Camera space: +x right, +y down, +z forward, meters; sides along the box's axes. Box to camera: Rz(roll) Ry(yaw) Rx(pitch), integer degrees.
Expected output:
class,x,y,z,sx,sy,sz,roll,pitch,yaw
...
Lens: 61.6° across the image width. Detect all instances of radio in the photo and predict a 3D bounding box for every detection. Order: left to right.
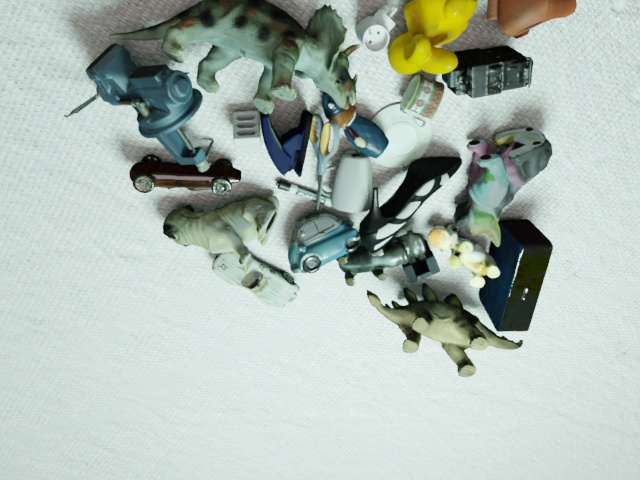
class,x,y,z,sx,sy,sz,roll,pitch,yaw
radio,0.417,0.075,1.163,0.073,0.131,0.229,0,121,-7

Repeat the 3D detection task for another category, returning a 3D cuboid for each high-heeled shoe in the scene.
class,x,y,z,sx,sy,sz,roll,pitch,yaw
high-heeled shoe,0.184,-0.069,1.052,0.249,0.086,0.145,-21,127,-21

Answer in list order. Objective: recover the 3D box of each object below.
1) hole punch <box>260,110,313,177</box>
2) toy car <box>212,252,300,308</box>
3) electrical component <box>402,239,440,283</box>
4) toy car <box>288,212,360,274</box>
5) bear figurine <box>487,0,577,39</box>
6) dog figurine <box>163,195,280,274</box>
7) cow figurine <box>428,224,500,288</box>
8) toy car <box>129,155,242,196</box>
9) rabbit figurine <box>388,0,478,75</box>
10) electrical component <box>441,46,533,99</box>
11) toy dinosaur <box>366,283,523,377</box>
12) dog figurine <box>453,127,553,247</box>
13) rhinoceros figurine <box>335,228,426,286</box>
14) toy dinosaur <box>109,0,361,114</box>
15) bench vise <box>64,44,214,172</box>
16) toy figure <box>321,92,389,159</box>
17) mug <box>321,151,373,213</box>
class,x,y,z,sx,sy,sz,roll,pitch,yaw
hole punch,-0.066,-0.176,0.962,0.092,0.142,0.115,5,107,-11
toy car,-0.135,0.082,1.151,0.201,0.056,0.073,32,113,-22
electrical component,0.213,0.054,1.136,0.075,0.119,0.047,-25,121,6
toy car,-0.002,-0.003,1.090,0.162,0.109,0.102,-27,103,0
bear figurine,0.315,-0.435,0.868,0.120,0.132,0.195,-19,94,44
dog figurine,-0.194,-0.044,1.057,0.191,0.172,0.121,28,155,6
cow figurine,0.304,0.019,1.150,0.167,0.098,0.068,40,116,-6
toy car,-0.249,-0.116,0.999,0.202,0.089,0.053,2,121,-9
rabbit figurine,0.180,-0.340,0.889,0.122,0.162,0.173,16,137,-29
electrical component,0.283,-0.293,0.934,0.134,0.115,0.058,-10,119,-2
toy dinosaur,0.293,0.191,1.180,0.471,0.199,0.105,25,115,-20
dog figurine,0.362,-0.097,1.071,0.192,0.109,0.218,-14,126,-1
rhinoceros figurine,0.126,0.034,1.120,0.190,0.112,0.073,-16,104,19
toy dinosaur,-0.115,-0.327,0.867,0.405,0.131,0.192,23,73,-5
bench vise,-0.274,-0.207,0.906,0.224,0.129,0.240,-1,141,29
toy figure,0.058,-0.212,0.985,0.154,0.064,0.058,38,107,-14
mug,0.054,-0.119,1.044,0.110,0.081,0.107,15,116,18
